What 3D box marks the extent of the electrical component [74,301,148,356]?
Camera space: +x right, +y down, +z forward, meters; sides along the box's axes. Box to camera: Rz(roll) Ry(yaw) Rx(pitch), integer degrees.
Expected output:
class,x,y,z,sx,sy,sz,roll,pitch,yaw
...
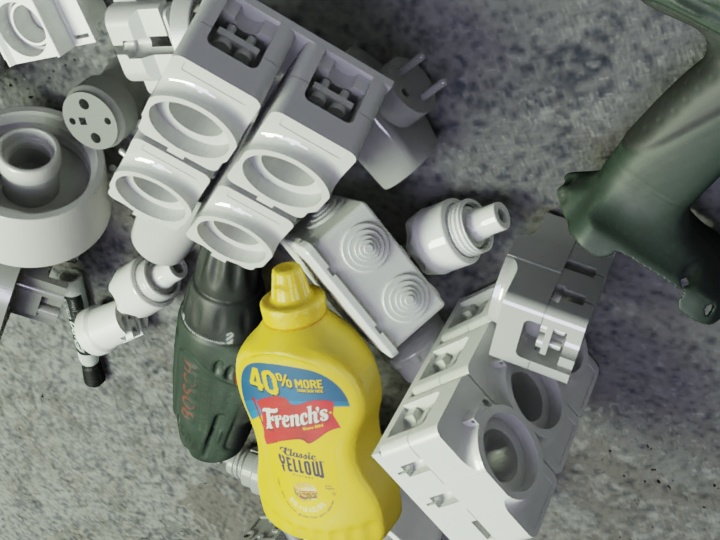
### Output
class,x,y,z,sx,sy,sz,roll,pitch,yaw
electrical component,-0.197,0.043,0.853,0.046,0.040,0.040,-21,114,33

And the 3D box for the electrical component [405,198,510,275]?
class,x,y,z,sx,sy,sz,roll,pitch,yaw
electrical component,0.062,-0.024,0.657,0.062,0.043,0.043,-21,114,37

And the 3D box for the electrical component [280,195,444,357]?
class,x,y,z,sx,sy,sz,roll,pitch,yaw
electrical component,0.000,0.000,0.678,0.099,0.048,0.100,51,173,-16

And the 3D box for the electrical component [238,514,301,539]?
class,x,y,z,sx,sy,sz,roll,pitch,yaw
electrical component,-0.070,0.247,0.943,0.066,0.048,0.055,-13,111,35

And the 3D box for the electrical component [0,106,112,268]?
class,x,y,z,sx,sy,sz,roll,pitch,yaw
electrical component,-0.223,-0.063,0.728,0.108,0.108,0.060,28,144,6

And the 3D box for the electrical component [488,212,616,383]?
class,x,y,z,sx,sy,sz,roll,pitch,yaw
electrical component,0.110,0.013,0.627,0.056,0.089,0.050,20,132,13

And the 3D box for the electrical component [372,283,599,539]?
class,x,y,z,sx,sy,sz,roll,pitch,yaw
electrical component,0.085,0.083,0.655,0.062,0.150,0.089,-29,108,42

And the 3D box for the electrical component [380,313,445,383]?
class,x,y,z,sx,sy,sz,roll,pitch,yaw
electrical component,0.047,0.061,0.733,0.048,0.048,0.062,-17,123,37

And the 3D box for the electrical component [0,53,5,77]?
class,x,y,z,sx,sy,sz,roll,pitch,yaw
electrical component,-0.270,-0.144,0.699,0.060,0.108,0.108,19,132,7

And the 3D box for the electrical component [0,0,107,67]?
class,x,y,z,sx,sy,sz,roll,pitch,yaw
electrical component,-0.207,-0.194,0.651,0.079,0.063,0.121,-3,124,30

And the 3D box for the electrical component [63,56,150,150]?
class,x,y,z,sx,sy,sz,roll,pitch,yaw
electrical component,-0.161,-0.109,0.700,0.045,0.055,0.045,13,129,17

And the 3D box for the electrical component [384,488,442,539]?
class,x,y,z,sx,sy,sz,roll,pitch,yaw
electrical component,0.006,0.215,0.865,0.108,0.060,0.108,15,131,17

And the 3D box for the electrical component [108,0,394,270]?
class,x,y,z,sx,sy,sz,roll,pitch,yaw
electrical component,-0.073,-0.069,0.616,0.105,0.060,0.186,29,153,-12

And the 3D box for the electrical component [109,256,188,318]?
class,x,y,z,sx,sy,sz,roll,pitch,yaw
electrical component,-0.153,0.008,0.798,0.062,0.043,0.043,-25,111,38

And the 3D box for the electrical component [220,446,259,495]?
class,x,y,z,sx,sy,sz,roll,pitch,yaw
electrical component,-0.081,0.164,0.886,0.078,0.040,0.040,14,131,18

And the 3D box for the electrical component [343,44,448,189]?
class,x,y,z,sx,sy,sz,roll,pitch,yaw
electrical component,0.017,-0.097,0.622,0.077,0.043,0.079,47,132,-12

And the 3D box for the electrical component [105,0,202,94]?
class,x,y,z,sx,sy,sz,roll,pitch,yaw
electrical component,-0.109,-0.144,0.643,0.057,0.058,0.078,5,128,29

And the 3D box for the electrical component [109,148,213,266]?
class,x,y,z,sx,sy,sz,roll,pitch,yaw
electrical component,-0.137,-0.052,0.740,0.079,0.044,0.077,39,134,-5
